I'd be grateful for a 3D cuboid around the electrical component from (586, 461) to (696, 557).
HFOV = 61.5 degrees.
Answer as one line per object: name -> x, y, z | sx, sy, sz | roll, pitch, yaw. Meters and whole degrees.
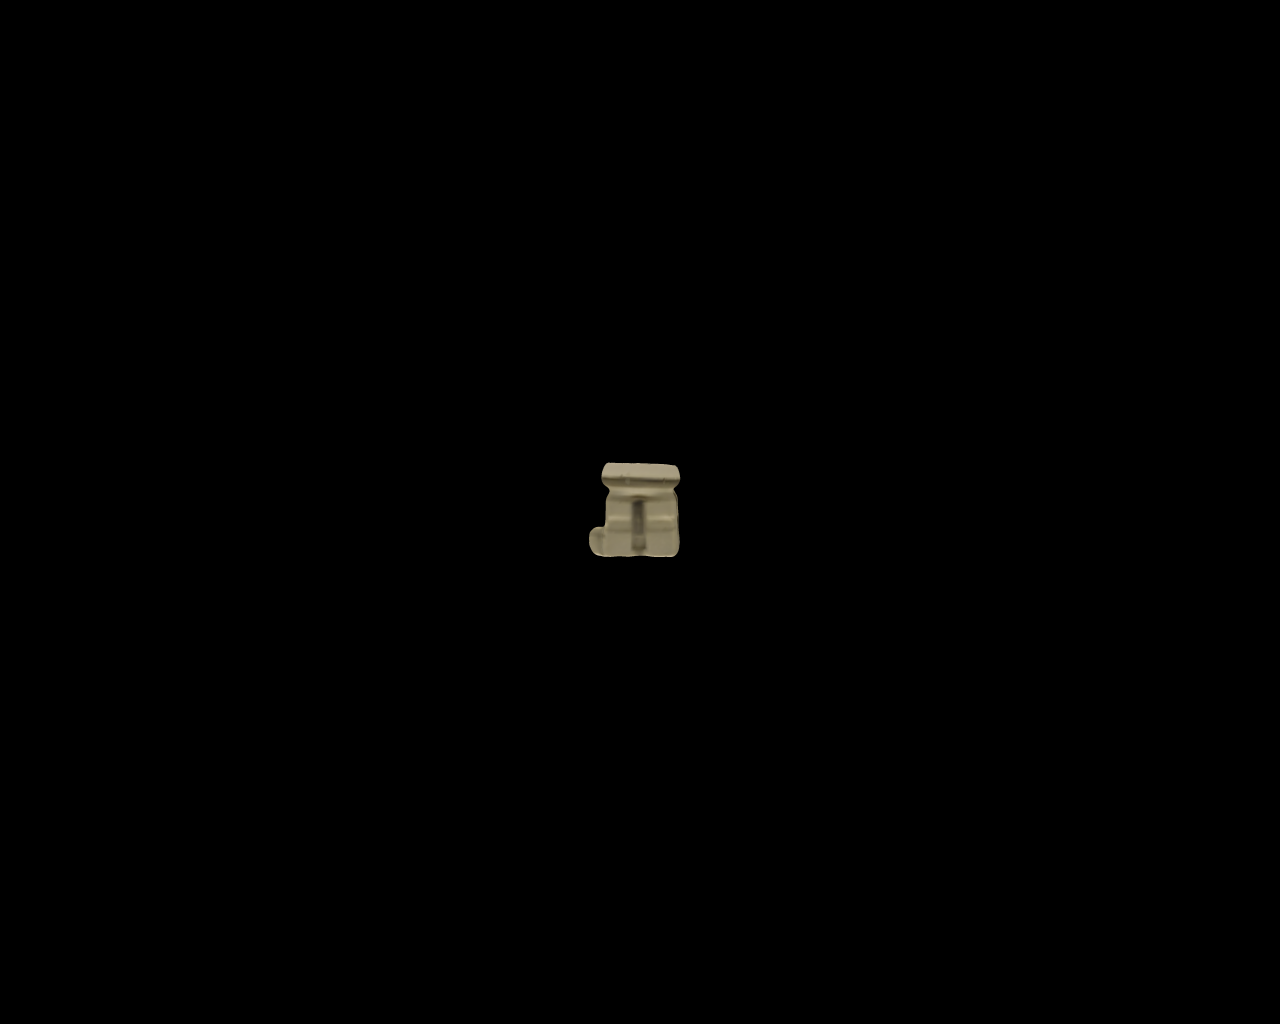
electrical component -> 0.001, -0.003, 0.650 | 0.066, 0.055, 0.048 | 0, 4, 2
